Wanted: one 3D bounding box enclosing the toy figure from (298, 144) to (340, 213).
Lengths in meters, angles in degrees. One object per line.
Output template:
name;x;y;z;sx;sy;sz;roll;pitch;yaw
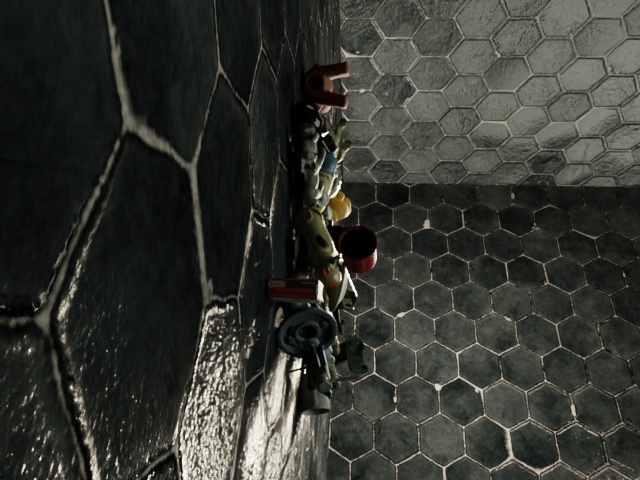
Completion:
toy figure;-0.001;-0.148;1.324;0.089;0.082;0.180;69;32;-67

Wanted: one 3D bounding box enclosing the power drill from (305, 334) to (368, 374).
power drill;0.039;0.368;1.547;0.207;0.086;0.232;-30;-124;44

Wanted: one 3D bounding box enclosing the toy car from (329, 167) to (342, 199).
toy car;0.005;-0.161;1.412;0.109;0.103;0.161;70;20;-75

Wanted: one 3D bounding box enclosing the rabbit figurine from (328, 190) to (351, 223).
rabbit figurine;0.009;-0.134;1.583;0.162;0.122;0.173;-29;107;-74

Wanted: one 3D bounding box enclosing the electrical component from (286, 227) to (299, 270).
electrical component;-0.059;0.014;1.166;0.063;0.021;0.093;-75;165;-72

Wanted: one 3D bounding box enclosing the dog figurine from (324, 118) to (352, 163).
dog figurine;0.012;-0.252;1.560;0.190;0.121;0.172;-67;149;-48

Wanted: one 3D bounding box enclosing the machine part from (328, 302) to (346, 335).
machine part;0.043;0.208;1.574;0.084;0.039;0.138;35;-45;45

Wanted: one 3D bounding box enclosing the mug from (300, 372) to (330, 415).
mug;-0.021;0.414;1.467;0.109;0.081;0.107;76;4;-58

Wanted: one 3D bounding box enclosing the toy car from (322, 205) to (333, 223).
toy car;-0.003;-0.004;1.462;0.073;0.056;0.201;-83;-173;-55

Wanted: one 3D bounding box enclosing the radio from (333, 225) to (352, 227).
radio;0.035;-0.008;1.635;0.229;0.131;0.073;-30;122;-85

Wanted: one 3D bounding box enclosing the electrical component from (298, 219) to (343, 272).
electrical component;0.001;0.011;1.329;0.058;0.115;0.134;87;8;-62

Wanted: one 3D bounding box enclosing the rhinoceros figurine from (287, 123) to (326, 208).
rhinoceros figurine;-0.034;-0.163;1.161;0.112;0.073;0.190;-63;158;-54

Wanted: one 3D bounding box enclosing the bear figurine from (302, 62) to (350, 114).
bear figurine;0.021;-0.378;1.396;0.196;0.132;0.120;10;83;-79

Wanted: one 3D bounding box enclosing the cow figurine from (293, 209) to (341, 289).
cow figurine;-0.002;0.019;1.216;0.127;0.085;0.195;49;19;-74

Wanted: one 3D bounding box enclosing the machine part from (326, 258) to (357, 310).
machine part;0.045;0.112;1.496;0.243;0.079;0.079;-109;-166;-52

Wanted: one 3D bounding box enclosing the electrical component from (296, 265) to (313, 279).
electrical component;-0.045;0.109;1.255;0.078;0.045;0.102;-32;125;-57

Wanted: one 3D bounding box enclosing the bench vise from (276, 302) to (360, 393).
bench vise;-0.014;0.214;1.053;0.241;0.129;0.223;-114;-168;-57

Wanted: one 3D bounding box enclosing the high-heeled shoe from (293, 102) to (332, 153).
high-heeled shoe;-0.034;-0.289;1.274;0.145;0.086;0.249;52;7;-30

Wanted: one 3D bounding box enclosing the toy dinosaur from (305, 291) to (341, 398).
toy dinosaur;-0.004;0.233;1.436;0.472;0.105;0.198;-103;-174;-61
